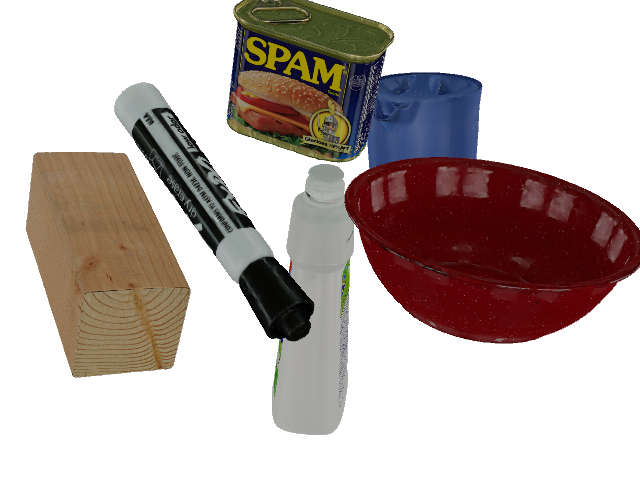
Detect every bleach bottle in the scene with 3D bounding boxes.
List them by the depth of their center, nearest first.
[{"bbox_3d":[-0.003,0.045,0.911,0.068,0.251,0.102,6,35,2],"label":"bleach bottle"}]

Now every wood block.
[{"bbox_3d":[-0.192,0.014,0.938,0.090,0.091,0.206,-2,37,-27],"label":"wood block"}]

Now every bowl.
[{"bbox_3d":[0.090,0.010,0.581,0.162,0.055,0.162,6,26,-3],"label":"bowl"}]

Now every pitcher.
[{"bbox_3d":[0.124,-0.071,1.240,0.149,0.243,0.145,-5,22,-8],"label":"pitcher"}]

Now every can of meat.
[{"bbox_3d":[-0.010,-0.107,0.706,0.102,0.084,0.057,20,37,12],"label":"can of meat"}]

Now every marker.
[{"bbox_3d":[-0.038,-0.011,0.378,0.020,0.020,0.121,0,44,-48],"label":"marker"}]
